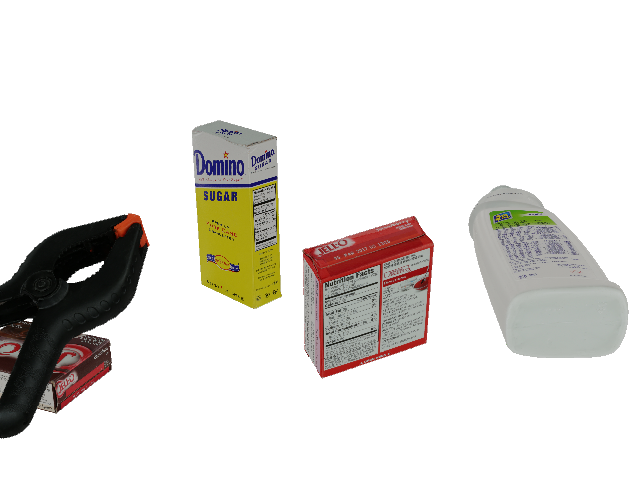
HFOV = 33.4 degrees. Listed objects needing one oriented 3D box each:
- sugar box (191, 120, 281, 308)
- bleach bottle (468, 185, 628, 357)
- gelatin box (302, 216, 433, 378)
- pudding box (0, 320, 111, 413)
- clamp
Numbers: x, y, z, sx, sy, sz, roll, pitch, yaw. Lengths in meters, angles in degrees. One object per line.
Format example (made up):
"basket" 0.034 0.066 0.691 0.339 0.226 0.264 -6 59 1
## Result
"sugar box" -0.086 -0.027 1.095 0.048 0.176 0.093 -23 30 -39
"bleach bottle" 0.193 0.012 0.959 0.102 0.068 0.251 -1 26 0
"gelatin box" 0.027 0.034 0.637 0.073 0.089 0.030 -17 44 -17
"pudding box" -0.267 0.116 0.997 0.114 0.039 0.089 7 22 22
"clamp" -0.186 0.039 0.689 0.120 0.039 0.171 27 53 19
